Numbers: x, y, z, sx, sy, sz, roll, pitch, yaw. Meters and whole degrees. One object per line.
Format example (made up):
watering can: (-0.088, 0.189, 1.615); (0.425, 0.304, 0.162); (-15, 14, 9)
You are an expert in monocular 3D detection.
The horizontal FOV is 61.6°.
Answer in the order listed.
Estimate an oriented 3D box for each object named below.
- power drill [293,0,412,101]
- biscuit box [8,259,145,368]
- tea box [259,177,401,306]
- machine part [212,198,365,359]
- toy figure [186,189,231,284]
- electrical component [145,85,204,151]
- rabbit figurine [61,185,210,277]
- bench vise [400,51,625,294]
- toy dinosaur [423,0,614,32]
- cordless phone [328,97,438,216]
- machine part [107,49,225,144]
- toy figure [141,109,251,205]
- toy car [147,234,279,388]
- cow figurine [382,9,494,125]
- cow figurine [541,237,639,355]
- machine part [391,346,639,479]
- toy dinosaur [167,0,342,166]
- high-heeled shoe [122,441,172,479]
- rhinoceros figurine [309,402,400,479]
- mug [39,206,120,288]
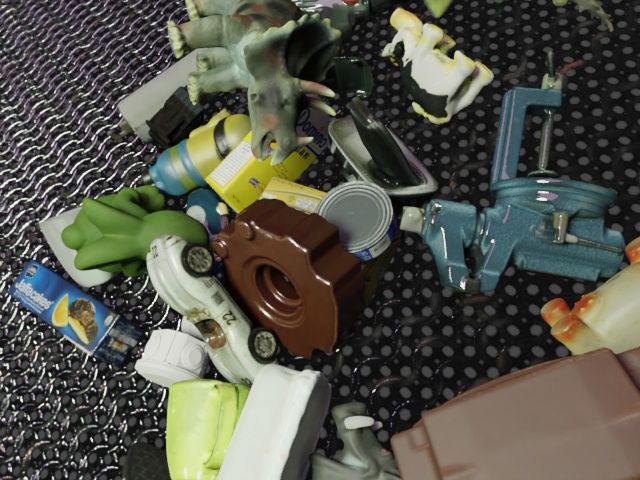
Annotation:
power drill: (0.043, -0.306, 0.778); (0.232, 0.086, 0.207); (-1, 68, 10)
biscuit box: (-0.330, 0.095, 0.719); (0.203, 0.062, 0.059); (22, 72, 29)
tea box: (-0.001, -0.002, 0.641); (0.170, 0.068, 0.098); (23, 73, 28)
machine part: (-0.035, 0.044, 0.572); (0.180, 0.179, 0.056); (22, 42, 29)
toy figure: (-0.137, 0.002, 0.699); (0.058, 0.064, 0.155); (-8, 51, -24)
electrical component: (-0.195, -0.186, 0.778); (0.047, 0.075, 0.119); (44, 75, -8)
rabbit figurine: (-0.219, -0.013, 0.653); (0.170, 0.159, 0.121); (3, 89, 34)
bench vise: (0.199, -0.057, 0.552); (0.224, 0.128, 0.240); (9, 84, 16)
toy dinosaur: (0.179, -0.400, 0.743); (0.472, 0.105, 0.198); (22, 67, 14)
cordless phone: (0.053, -0.113, 0.612); (0.089, 0.184, 0.147); (-36, 57, 5)
machine part: (-0.225, -0.228, 0.841); (0.243, 0.079, 0.079); (-35, 57, 1)
toy figure: (-0.160, -0.109, 0.748); (0.180, 0.082, 0.089); (-26, 38, 3)
toy car: (-0.117, 0.080, 0.584); (0.073, 0.201, 0.056); (-24, 16, 49)
cow figurine: (0.137, -0.228, 0.706); (0.098, 0.068, 0.167); (-54, 53, 28)
cow figurine: (0.313, 0.060, 0.470); (0.195, 0.085, 0.127); (-39, 96, 12)
machine part: (0.167, 0.164, 0.410); (0.201, 0.200, 0.087); (-25, 55, 8)
toy dinosaur: (-0.078, -0.259, 0.687); (0.192, 0.131, 0.405); (-6, 41, -2)
high-heeled shoe: (-0.154, 0.331, 0.542); (0.249, 0.086, 0.145); (33, 111, 49)
rhinoceros figurine: (0.042, 0.246, 0.490); (0.112, 0.073, 0.190); (-23, 59, 8)
mug: (-0.320, 0.007, 0.745); (0.081, 0.109, 0.107); (-17, 102, 6)
